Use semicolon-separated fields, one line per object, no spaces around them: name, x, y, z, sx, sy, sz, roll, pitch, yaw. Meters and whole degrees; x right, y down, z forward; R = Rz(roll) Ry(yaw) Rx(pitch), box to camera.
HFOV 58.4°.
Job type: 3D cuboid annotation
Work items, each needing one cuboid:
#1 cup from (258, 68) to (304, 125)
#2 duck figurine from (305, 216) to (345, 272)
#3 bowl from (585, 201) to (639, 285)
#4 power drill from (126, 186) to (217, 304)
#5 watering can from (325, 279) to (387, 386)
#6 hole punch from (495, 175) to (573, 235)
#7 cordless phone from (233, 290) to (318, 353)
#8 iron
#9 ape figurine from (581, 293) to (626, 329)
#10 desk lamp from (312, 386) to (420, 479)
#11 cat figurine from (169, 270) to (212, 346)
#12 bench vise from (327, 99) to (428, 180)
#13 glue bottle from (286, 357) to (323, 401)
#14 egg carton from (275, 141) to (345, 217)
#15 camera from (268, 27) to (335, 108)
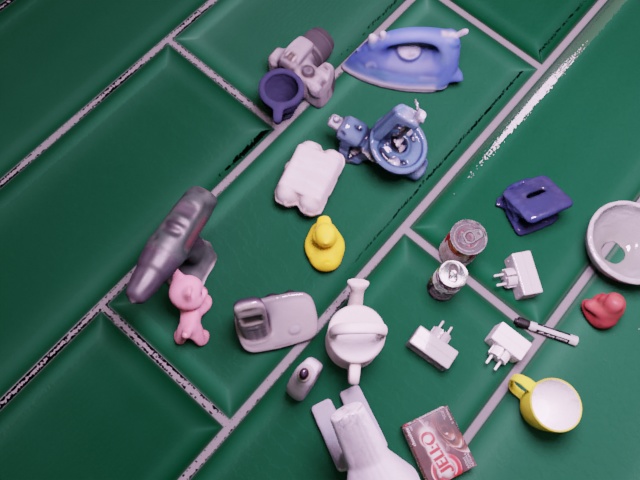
cup;-0.078;-0.275;1.169;0.091;0.095;0.118;5;72;0
duck figurine;0.010;0.004;1.087;0.077;0.086;0.104;-3;72;-3
bowl;0.585;0.013;1.111;0.167;0.075;0.167;1;72;-2
power drill;-0.246;0.027;1.006;0.075;0.208;0.230;22;73;6
watering can;0.060;0.155;0.983;0.101;0.194;0.173;-18;73;-7
hole punch;0.419;-0.076;1.125;0.109;0.091;0.101;-22;74;-9
cordless phone;-0.078;0.130;0.991;0.147;0.185;0.094;-15;73;-6
iron;0.178;-0.395;1.192;0.258;0.141;0.118;0;72;-2
ape figurine;0.534;0.123;1.064;0.078;0.092;0.076;11;72;2
desk lamp;0.066;0.340;0.913;0.118;0.213;0.203;-25;74;-9
cat figurine;-0.236;0.119;1.024;0.067;0.118;0.128;0;72;-2
bench vise;0.115;-0.193;1.084;0.207;0.220;0.121;5;72;0
glue bottle;-0.026;0.230;0.967;0.037;0.173;0.078;33;74;9
egg carton;-0.021;-0.122;1.135;0.107;0.069;0.150;23;73;5
camera;-0.018;-0.378;1.201;0.143;0.101;0.137;35;74;9
